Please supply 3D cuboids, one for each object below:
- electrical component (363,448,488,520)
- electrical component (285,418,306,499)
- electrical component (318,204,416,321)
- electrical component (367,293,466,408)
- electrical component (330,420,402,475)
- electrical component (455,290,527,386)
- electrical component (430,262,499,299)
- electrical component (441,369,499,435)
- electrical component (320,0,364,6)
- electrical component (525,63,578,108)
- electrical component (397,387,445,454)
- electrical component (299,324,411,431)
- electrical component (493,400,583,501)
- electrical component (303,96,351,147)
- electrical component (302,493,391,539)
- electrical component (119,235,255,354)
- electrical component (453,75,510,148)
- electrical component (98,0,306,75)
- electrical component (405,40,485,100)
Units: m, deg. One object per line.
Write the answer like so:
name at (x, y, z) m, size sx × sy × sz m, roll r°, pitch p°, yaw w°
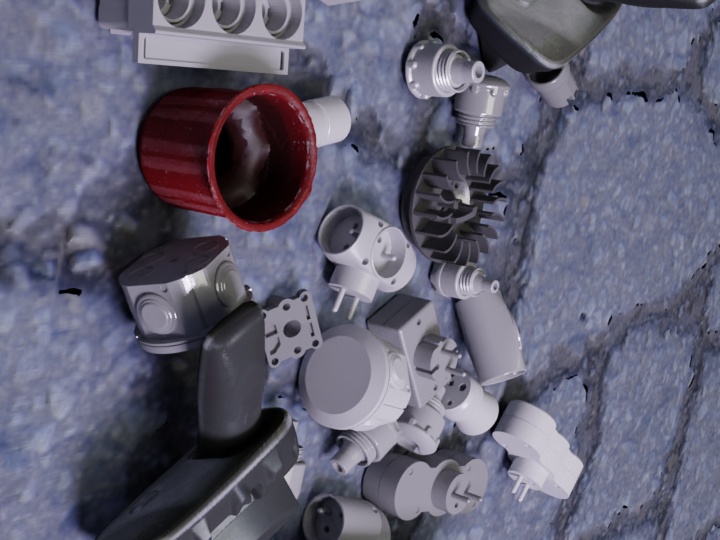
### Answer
electrical component at (0.073, 0.193, 0.952) m, size 0.138 × 0.074 × 0.052 m, roll 9°, pitch 93°, yaw -49°
electrical component at (-0.061, 0.142, 0.810) m, size 0.043 × 0.043 × 0.062 m, roll 14°, pitch 88°, yaw -49°
electrical component at (0.000, 0.000, 0.842) m, size 0.077 × 0.044 × 0.079 m, roll 35°, pitch 73°, yaw -47°
electrical component at (0.056, 0.071, 0.900) m, size 0.047 × 0.076 × 0.083 m, roll -39°, pitch 127°, yaw -36°
electrical component at (0.001, 0.141, 0.881) m, size 0.062 × 0.043 × 0.043 m, roll -43°, pitch 129°, yaw -32°
electrical component at (0.118, 0.065, 0.984) m, size 0.079 × 0.044 × 0.077 m, roll 83°, pitch -10°, yaw -75°
electrical component at (0.093, 0.009, 0.937) m, size 0.035 × 0.061 × 0.035 m, roll -15°, pitch 111°, yaw -46°
electrical component at (0.095, 0.120, 0.981) m, size 0.055 × 0.045 × 0.045 m, roll 44°, pitch 67°, yaw -45°
electrical component at (-0.030, -0.239, 0.709) m, size 0.150 × 0.089 × 0.061 m, roll 21°, pitch 76°, yaw -49°
electrical component at (0.181, -0.178, 1.008) m, size 0.046 × 0.040 × 0.040 m, roll 39°, pitch 70°, yaw -53°
electrical component at (0.055, 0.126, 0.938) m, size 0.062 × 0.048 × 0.048 m, roll -60°, pitch 137°, yaw -29°
electrical component at (-0.003, 0.085, 0.835) m, size 0.051 × 0.080 × 0.080 m, roll 24°, pitch 81°, yaw -54°
electrical component at (0.173, 0.196, 1.083) m, size 0.073 × 0.052 × 0.138 m, roll -58°, pitch 137°, yaw -21°
electrical component at (-0.038, -0.105, 0.777) m, size 0.065 × 0.044 × 0.044 m, roll -23°, pitch 116°, yaw -49°
electrical component at (-0.005, 0.211, 0.891) m, size 0.081 × 0.043 × 0.043 m, roll 24°, pitch 81°, yaw -49°
electrical component at (-0.112, 0.015, 0.693) m, size 0.080 × 0.080 × 0.051 m, roll -36°, pitch 120°, yaw -38°
electrical component at (0.101, -0.137, 0.924) m, size 0.048 × 0.048 × 0.062 m, roll -8°, pitch 112°, yaw -47°
electrical component at (-0.098, -0.166, 0.674) m, size 0.121 × 0.063 × 0.078 m, roll -7°, pitch 104°, yaw -48°
electrical component at (0.071, -0.161, 0.868) m, size 0.048 × 0.062 × 0.048 m, roll -15°, pitch 110°, yaw -46°
